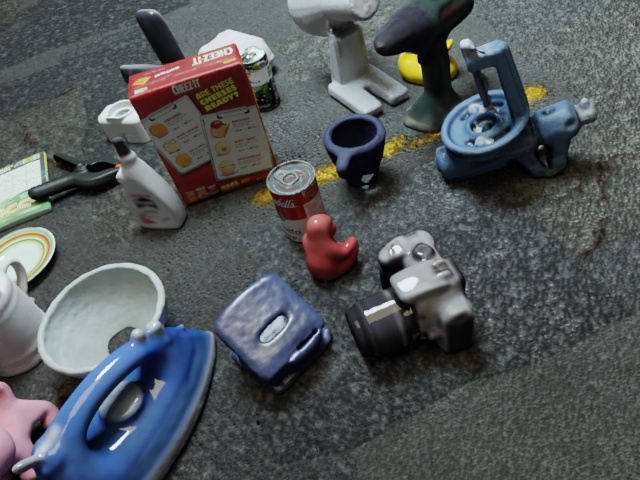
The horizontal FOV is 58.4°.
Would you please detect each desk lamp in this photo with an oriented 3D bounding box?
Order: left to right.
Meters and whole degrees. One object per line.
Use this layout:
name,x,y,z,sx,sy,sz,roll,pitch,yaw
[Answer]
desk lamp,0.048,-0.351,0.974,0.118,0.214,0.202,-33,49,-14

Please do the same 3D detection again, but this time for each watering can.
watering can,-0.434,0.092,0.726,0.101,0.194,0.172,-16,48,1

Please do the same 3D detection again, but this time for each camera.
camera,0.094,0.067,0.672,0.137,0.101,0.143,-22,48,-4

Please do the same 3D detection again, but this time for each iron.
iron,-0.214,0.174,0.632,0.118,0.142,0.259,15,55,26

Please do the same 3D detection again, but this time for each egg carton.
egg carton,-0.167,-0.359,1.135,0.149,0.069,0.107,25,60,31

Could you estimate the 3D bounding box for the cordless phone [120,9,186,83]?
cordless phone,-0.323,-0.358,1.097,0.147,0.185,0.094,3,51,18

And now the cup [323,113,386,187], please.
cup,0.053,-0.115,0.846,0.091,0.095,0.118,6,51,20

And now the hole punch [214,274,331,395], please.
hole punch,-0.054,0.109,0.681,0.100,0.091,0.109,30,62,34

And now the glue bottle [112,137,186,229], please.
glue bottle,-0.264,-0.084,0.850,0.078,0.173,0.037,-1,49,14

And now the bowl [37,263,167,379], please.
bowl,-0.268,0.115,0.743,0.167,0.075,0.167,-7,48,9

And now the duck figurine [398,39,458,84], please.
duck figurine,0.187,-0.328,1.003,0.104,0.086,0.077,5,51,19

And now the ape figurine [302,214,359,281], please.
ape figurine,0.007,0.003,0.757,0.077,0.092,0.076,25,60,32

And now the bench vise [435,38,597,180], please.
bench vise,0.254,-0.184,0.769,0.207,0.220,0.121,-19,48,-2

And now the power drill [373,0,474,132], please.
power drill,0.165,-0.277,0.882,0.075,0.209,0.230,22,58,30

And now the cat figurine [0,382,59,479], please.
cat figurine,-0.364,0.223,0.644,0.067,0.118,0.127,-9,48,7
